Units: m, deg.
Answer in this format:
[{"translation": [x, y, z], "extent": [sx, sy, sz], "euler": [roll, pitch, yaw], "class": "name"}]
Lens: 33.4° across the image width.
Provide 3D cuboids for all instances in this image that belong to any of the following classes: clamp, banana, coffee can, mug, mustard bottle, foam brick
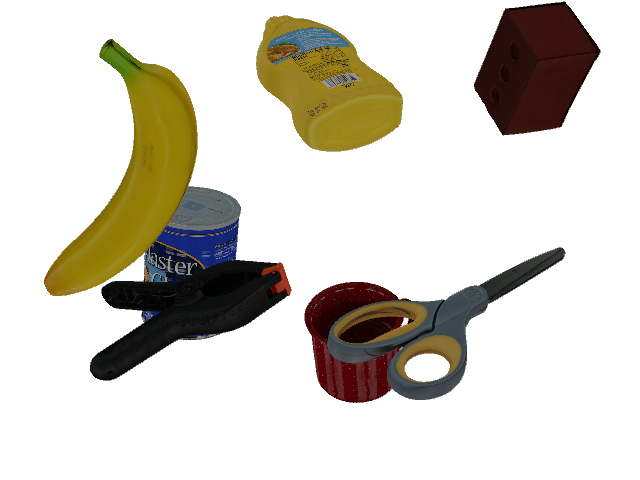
[{"translation": [-0.111, 0.060, 0.871], "extent": [0.171, 0.039, 0.120], "euler": [-14, 38, 13], "class": "clamp"}, {"translation": [-0.116, -0.034, 0.647], "extent": [0.069, 0.198, 0.037], "euler": [17, 37, -10], "class": "banana"}, {"translation": [-0.144, 0.024, 1.179], "extent": [0.103, 0.140, 0.103], "euler": [5, 25, -3], "class": "coffee can"}, {"translation": [0.044, 0.095, 1.022], "extent": [0.117, 0.081, 0.093], "euler": [-25, 42, -23], "class": "mug"}, {"translation": [-0.007, -0.159, 1.003], "extent": [0.096, 0.058, 0.192], "euler": [-18, 45, -18], "class": "mustard bottle"}, {"translation": [0.149, -0.120, 0.748], "extent": [0.051, 0.053, 0.078], "euler": [-12, -33, -20], "class": "foam brick"}]

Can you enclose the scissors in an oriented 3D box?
[{"translation": [0.103, 0.052, 0.693], "extent": [0.201, 0.016, 0.096], "euler": [-14, 38, -21], "class": "scissors"}]
